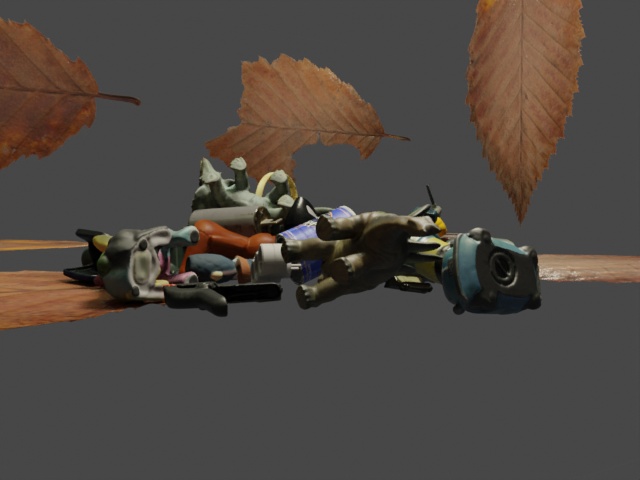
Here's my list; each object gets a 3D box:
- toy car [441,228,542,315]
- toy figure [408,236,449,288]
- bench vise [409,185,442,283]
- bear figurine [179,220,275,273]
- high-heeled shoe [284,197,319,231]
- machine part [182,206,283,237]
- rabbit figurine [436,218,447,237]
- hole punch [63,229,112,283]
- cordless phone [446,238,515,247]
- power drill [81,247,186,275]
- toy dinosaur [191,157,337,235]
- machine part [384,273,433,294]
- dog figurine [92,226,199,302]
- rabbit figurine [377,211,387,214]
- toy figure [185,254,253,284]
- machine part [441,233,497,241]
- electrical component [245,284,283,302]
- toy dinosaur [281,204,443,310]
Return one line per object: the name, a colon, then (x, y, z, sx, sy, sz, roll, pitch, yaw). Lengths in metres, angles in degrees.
toy car: (0.225, 0.052, 0.743, 0.161, 0.109, 0.103, 9, -19, -28)
toy figure: (0.195, 0.031, 0.953, 0.180, 0.082, 0.089, 32, -1, 37)
bench vise: (0.173, -0.001, 1.116, 0.224, 0.128, 0.240, 12, 44, 36)
bear figurine: (-0.168, 0.034, 1.069, 0.196, 0.132, 0.120, 19, -1, -15)
high-heeled shoe: (-0.002, -0.003, 1.138, 0.086, 0.145, 0.248, 0, -5, 24)
machine part: (-0.196, -0.033, 1.165, 0.243, 0.079, 0.079, -1, 2, 24)
rabbit figurine: (0.223, 0.024, 1.216, 0.162, 0.121, 0.173, 0, 22, 0)
hole punch: (-0.392, 0.043, 0.987, 0.142, 0.092, 0.115, 2, -20, 39)
cordless phone: (0.302, 0.048, 1.049, 0.147, 0.088, 0.184, 3, 8, 23)
power drill: (-0.386, 0.029, 1.175, 0.207, 0.086, 0.232, 6, 5, 13)
toy dinosaur: (-0.147, -0.073, 1.252, 0.405, 0.131, 0.192, 25, -35, 14)
machine part: (0.124, 0.061, 0.930, 0.084, 0.039, 0.139, 0, 17, -39)
dog figurine: (-0.304, 0.036, 0.837, 0.219, 0.108, 0.191, -2, 3, 32)
rabbit figurine: (0.123, -0.008, 1.365, 0.170, 0.159, 0.121, -24, 19, -35)
toy figure: (-0.165, 0.053, 0.978, 0.154, 0.064, 0.057, 5, -37, -25)
machine part: (0.364, 0.025, 1.472, 0.201, 0.087, 0.201, 1, 4, -14)
electrical component: (-0.089, 0.079, 0.811, 0.094, 0.021, 0.063, 0, 3, -38)
toy dinosaur: (0.053, 0.030, 0.764, 0.198, 0.105, 0.471, -9, -8, -21)
